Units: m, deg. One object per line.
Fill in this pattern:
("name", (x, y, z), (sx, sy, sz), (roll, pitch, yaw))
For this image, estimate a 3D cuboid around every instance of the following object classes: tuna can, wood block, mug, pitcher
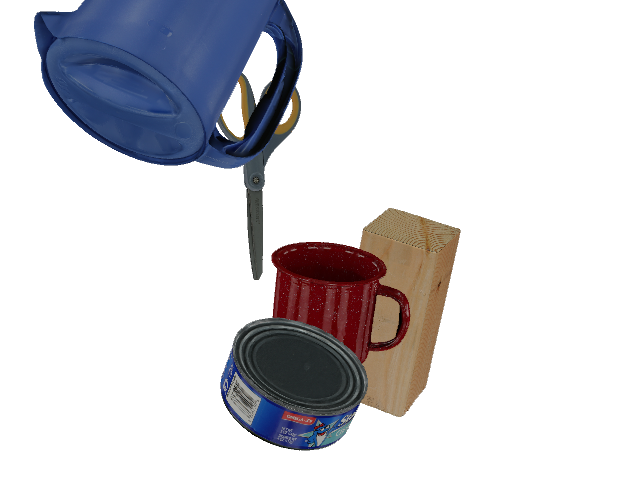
("tuna can", (-0.017, 0.087, 0.648), (0.086, 0.034, 0.086), (16, 29, -10))
("wood block", (0.086, 0.081, 1.212), (0.090, 0.206, 0.090), (18, 24, 19))
("mug", (0.015, 0.057, 0.862), (0.117, 0.081, 0.093), (10, 19, 10))
("pitcher", (-0.089, -0.180, 0.816), (0.145, 0.242, 0.149), (12, -31, 25))

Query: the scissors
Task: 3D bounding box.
("scissors", (-0.049, -0.071, 1.041), (0.096, 0.202, 0.016), (-18, 7, -19))
